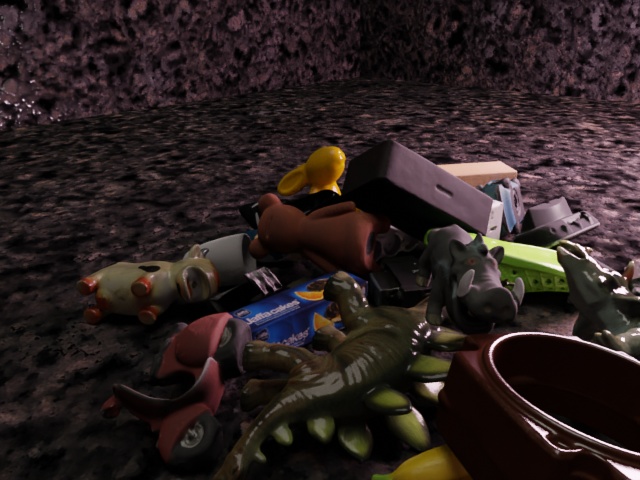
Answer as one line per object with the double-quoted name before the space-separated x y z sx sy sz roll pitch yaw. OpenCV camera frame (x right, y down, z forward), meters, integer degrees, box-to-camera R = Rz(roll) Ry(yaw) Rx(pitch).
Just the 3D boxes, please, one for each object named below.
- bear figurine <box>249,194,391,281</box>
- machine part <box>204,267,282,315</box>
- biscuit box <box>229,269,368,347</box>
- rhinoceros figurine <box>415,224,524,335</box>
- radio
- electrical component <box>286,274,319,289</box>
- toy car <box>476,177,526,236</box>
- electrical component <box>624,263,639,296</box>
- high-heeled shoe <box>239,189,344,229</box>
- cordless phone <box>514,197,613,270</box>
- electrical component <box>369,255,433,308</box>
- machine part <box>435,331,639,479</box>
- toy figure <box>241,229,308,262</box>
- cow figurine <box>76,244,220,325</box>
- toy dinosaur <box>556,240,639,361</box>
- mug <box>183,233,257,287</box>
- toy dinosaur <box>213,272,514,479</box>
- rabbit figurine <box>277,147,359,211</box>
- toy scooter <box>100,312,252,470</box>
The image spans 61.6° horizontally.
"bear figurine" -0.003 -0.004 0.854 0.196 0.120 0.132 7 -3 26
"machine part" -0.106 0.074 0.753 0.084 0.039 0.139 -13 -12 -37
"biscuit box" -0.027 0.102 0.726 0.203 0.059 0.063 -19 29 -35
"rhinoceros figurine" 0.163 0.042 0.592 0.073 0.112 0.190 13 20 -6
"radio" 0.155 -0.067 0.877 0.229 0.073 0.131 26 -21 -25
"electrical component" -0.020 0.079 0.826 0.063 0.021 0.094 17 31 37
"toy car" 0.335 -0.065 1.043 0.103 0.109 0.161 -9 8 29
"electrical component" 0.508 0.062 0.811 0.078 0.045 0.102 -23 11 25
"high-heeled shoe" -0.057 -0.056 0.966 0.249 0.145 0.086 13 62 20
"cordless phone" 0.442 0.011 0.909 0.146 0.088 0.184 -16 39 -31
"electrical component" 0.142 0.070 0.794 0.134 0.058 0.115 -6 22 -10
"machine part" 0.217 0.155 0.441 0.201 0.087 0.202 4 17 -19
"toy figure" -0.065 0.012 0.938 0.155 0.057 0.064 3 6 15
"cow figurine" -0.236 0.065 0.788 0.195 0.085 0.127 -4 21 18
"toy dinosaur" 0.395 0.144 0.546 0.192 0.131 0.405 -15 33 -27
"mug" -0.164 0.030 0.878 0.107 0.080 0.110 -9 28 5
"toy dinosaur" 0.073 0.129 0.615 0.199 0.104 0.471 26 41 31
"rabbit figurine" 0.007 -0.104 1.061 0.163 0.173 0.122 16 32 25
"toy scooter" -0.156 0.153 0.583 0.135 0.075 0.184 2 43 11
